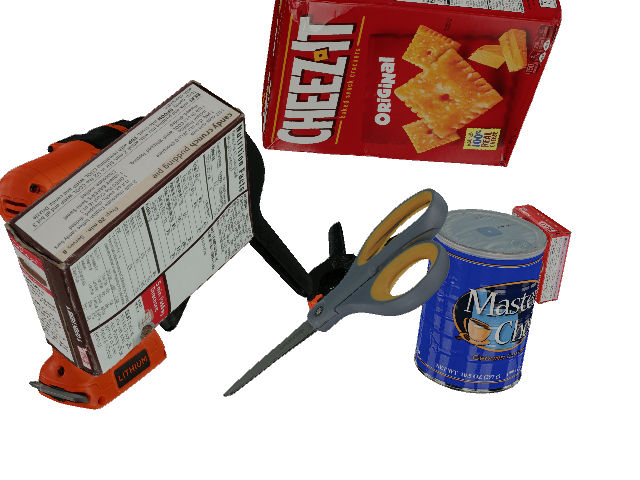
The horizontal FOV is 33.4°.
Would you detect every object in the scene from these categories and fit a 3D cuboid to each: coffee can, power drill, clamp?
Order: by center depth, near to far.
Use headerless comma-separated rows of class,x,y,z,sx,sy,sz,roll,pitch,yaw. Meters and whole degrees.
power drill,-0.152,0.011,0.766,0.057,0.188,0.184,10,24,26
coffee can,0.145,0.054,0.982,0.103,0.140,0.103,5,23,-2
clamp,-0.081,-0.027,0.988,0.164,0.210,0.036,-4,1,-36
clamp,0.042,0.031,1.226,0.120,0.039,0.171,-6,35,28

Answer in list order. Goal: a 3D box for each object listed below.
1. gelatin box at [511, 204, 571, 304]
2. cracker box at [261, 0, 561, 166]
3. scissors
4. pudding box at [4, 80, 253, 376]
gelatin box,0.240,0.014,1.196,0.030,0.089,0.073,-10,31,-24
cracker box,0.066,-0.141,0.859,0.213,0.072,0.164,3,-39,-8
scissors,0.012,0.051,0.675,0.016,0.202,0.096,37,10,-27
pudding box,-0.080,-0.005,0.482,0.039,0.113,0.090,31,-32,23
